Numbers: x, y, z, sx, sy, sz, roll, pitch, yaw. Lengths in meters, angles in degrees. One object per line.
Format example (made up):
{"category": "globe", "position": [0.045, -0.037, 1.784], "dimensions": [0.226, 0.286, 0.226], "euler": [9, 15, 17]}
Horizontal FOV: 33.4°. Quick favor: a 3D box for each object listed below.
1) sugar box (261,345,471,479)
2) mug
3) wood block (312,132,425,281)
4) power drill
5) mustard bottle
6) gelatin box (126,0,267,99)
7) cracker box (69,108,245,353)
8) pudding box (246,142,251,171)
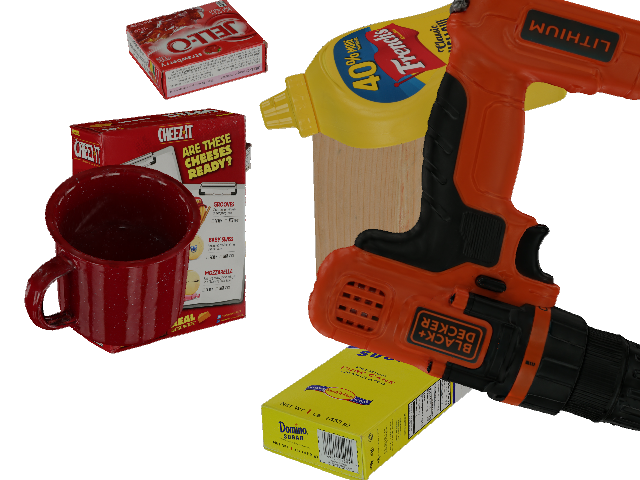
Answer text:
{"category": "sugar box", "position": [0.043, 0.120, 0.838], "dimensions": [0.093, 0.048, 0.175], "euler": [12, 27, 33]}
{"category": "mug", "position": [-0.132, 0.018, 0.666], "dimensions": [0.093, 0.081, 0.117], "euler": [35, 48, 24]}
{"category": "wood block", "position": [0.053, -0.055, 0.969], "dimensions": [0.091, 0.206, 0.090], "euler": [16, 35, 26]}
{"category": "power drill", "position": [0.104, -0.014, 0.503], "dimensions": [0.184, 0.188, 0.057], "euler": [17, 6, 1]}
{"category": "mustard bottle", "position": [0.054, -0.106, 0.693], "dimensions": [0.191, 0.096, 0.058], "euler": [-16, -41, 2]}
{"category": "gelatin box", "position": [-0.095, -0.149, 0.825], "dimensions": [0.089, 0.030, 0.073], "euler": [-20, 46, -21]}
{"category": "cracker box", "position": [-0.156, -0.014, 1.046], "dimensions": [0.163, 0.214, 0.072], "euler": [-13, 20, -40]}
{"category": "pudding box", "position": [-0.143, -0.087, 1.255], "dimensions": [0.090, 0.039, 0.113], "euler": [10, 31, 16]}
